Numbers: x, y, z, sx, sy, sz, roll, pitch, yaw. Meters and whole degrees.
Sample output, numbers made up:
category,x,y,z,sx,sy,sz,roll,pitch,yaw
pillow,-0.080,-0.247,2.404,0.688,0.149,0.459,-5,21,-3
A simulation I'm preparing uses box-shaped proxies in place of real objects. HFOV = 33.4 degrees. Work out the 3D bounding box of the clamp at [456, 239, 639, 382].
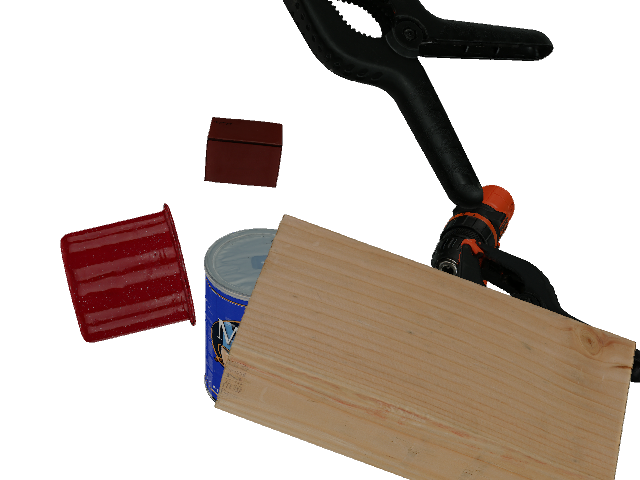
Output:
category,x,y,z,sx,sy,sz,roll,pitch,yaw
clamp,0.164,0.061,0.805,0.120,0.039,0.171,-4,45,-21

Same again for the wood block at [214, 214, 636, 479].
category,x,y,z,sx,sy,sz,roll,pitch,yaw
wood block,0.056,0.076,0.597,0.206,0.090,0.090,20,-32,0

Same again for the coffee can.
category,x,y,z,sx,sy,sz,roll,pitch,yaw
coffee can,-0.054,0.075,0.967,0.103,0.140,0.103,3,35,-2

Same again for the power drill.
category,x,y,z,sx,sy,sz,roll,pitch,yaw
power drill,0.140,0.053,1.062,0.057,0.188,0.184,19,29,18

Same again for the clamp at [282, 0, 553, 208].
category,x,y,z,sx,sy,sz,roll,pitch,yaw
clamp,0.056,-0.125,0.742,0.210,0.164,0.036,27,-30,-10

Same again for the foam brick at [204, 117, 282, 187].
category,x,y,z,sx,sy,sz,roll,pitch,yaw
foam brick,-0.080,-0.093,1.118,0.078,0.051,0.053,5,31,-2

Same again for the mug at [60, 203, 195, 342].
category,x,y,z,sx,sy,sz,roll,pitch,yaw
mug,-0.144,0.024,0.791,0.081,0.093,0.117,-13,18,-11
